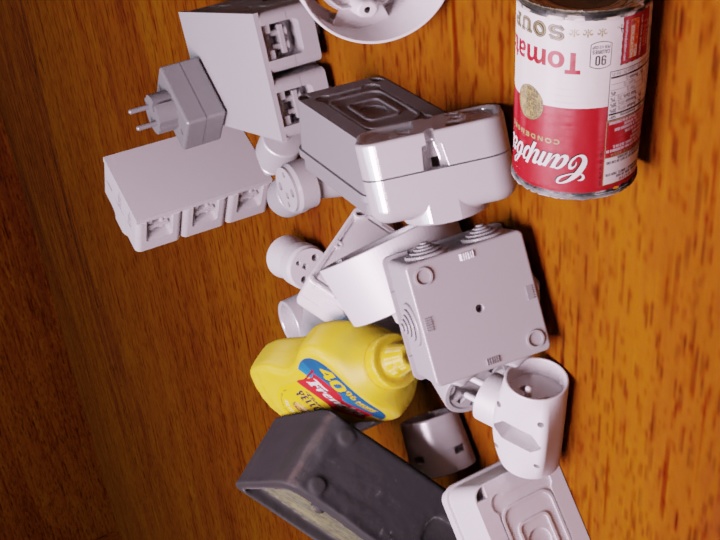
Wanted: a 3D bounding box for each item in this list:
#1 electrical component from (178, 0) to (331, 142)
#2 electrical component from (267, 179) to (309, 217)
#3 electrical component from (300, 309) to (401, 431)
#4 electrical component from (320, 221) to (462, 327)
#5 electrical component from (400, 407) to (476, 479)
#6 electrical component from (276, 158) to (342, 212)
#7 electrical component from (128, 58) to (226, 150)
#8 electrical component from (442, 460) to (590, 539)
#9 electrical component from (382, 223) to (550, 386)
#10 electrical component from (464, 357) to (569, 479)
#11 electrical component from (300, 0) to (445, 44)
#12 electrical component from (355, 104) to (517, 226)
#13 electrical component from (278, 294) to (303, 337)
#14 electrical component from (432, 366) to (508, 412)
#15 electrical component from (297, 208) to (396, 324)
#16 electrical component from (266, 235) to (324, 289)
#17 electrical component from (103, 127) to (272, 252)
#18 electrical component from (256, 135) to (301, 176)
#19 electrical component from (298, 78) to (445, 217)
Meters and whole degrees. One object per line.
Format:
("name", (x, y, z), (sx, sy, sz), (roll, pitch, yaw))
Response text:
("electrical component", (-0.091, -0.183, 0.957), (0.186, 0.060, 0.105), (25, 132, 59))
("electrical component", (-0.070, -0.070, 1.032), (0.078, 0.040, 0.040), (-13, 97, 68))
("electrical component", (-0.007, 0.077, 0.987), (0.089, 0.062, 0.150), (56, 154, 29))
("electrical component", (0.032, 0.004, 0.785), (0.060, 0.108, 0.108), (64, 158, -3))
("electrical component", (0.064, 0.144, 0.896), (0.055, 0.055, 0.047), (-19, 88, 68))
("electrical component", (-0.040, -0.078, 0.938), (0.045, 0.055, 0.045), (48, 149, 41))
("electrical component", (-0.174, -0.148, 0.991), (0.065, 0.077, 0.047), (62, 157, 17))
("electrical component", (0.118, 0.198, 0.788), (0.057, 0.078, 0.113), (-30, 82, 64))
("electrical component", (0.072, 0.023, 0.717), (0.048, 0.100, 0.099), (-160, 54, -75))
("electrical component", (0.106, 0.097, 0.755), (0.079, 0.043, 0.077), (25, 135, 31))
("electrical component", (0.003, -0.199, 0.691), (0.064, 0.099, 0.099), (-128, 28, -50))
("electrical component", (0.050, -0.065, 0.690), (0.053, 0.095, 0.059), (-81, -22, -72))
("electrical component", (-0.051, 0.047, 1.079), (0.055, 0.047, 0.055), (48, 149, 41))
("electrical component", (0.076, 0.071, 0.806), (0.047, 0.055, 0.055), (54, 153, 41))
("electrical component", (0.000, 0.000, 0.873), (0.062, 0.096, 0.061), (33, 153, 0))
("electrical component", (-0.061, -0.008, 1.061), (0.055, 0.045, 0.045), (26, 132, 58))
("electrical component", (-0.180, -0.087, 1.124), (0.089, 0.150, 0.061), (58, 154, 25))
("electrical component", (-0.079, -0.111, 1.018), (0.040, 0.040, 0.078), (64, 157, 12))
("electrical component", (0.011, -0.091, 0.783), (0.113, 0.078, 0.057), (40, 141, 49))
